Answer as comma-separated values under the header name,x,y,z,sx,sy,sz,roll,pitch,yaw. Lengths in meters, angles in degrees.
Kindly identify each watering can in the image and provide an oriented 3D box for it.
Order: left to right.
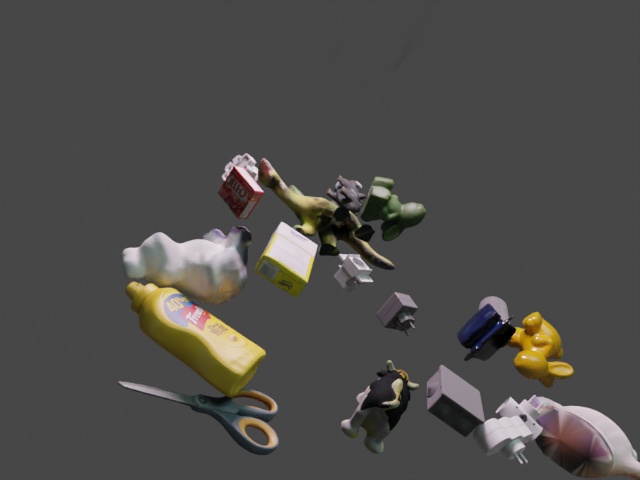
name,x,y,z,sx,sy,sz,roll,pitch,yaw
watering can,0.561,0.414,1.004,0.223,0.103,0.351,15,11,-43

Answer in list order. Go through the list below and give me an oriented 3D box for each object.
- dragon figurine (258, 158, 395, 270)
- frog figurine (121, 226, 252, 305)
name,x,y,z,sx,sy,sz,roll,pitch,yaw
dragon figurine,0.004,-0.061,1.215,0.405,0.121,0.247,35,10,-41
frog figurine,-0.185,0.043,0.715,0.161,0.121,0.138,-20,29,-41
